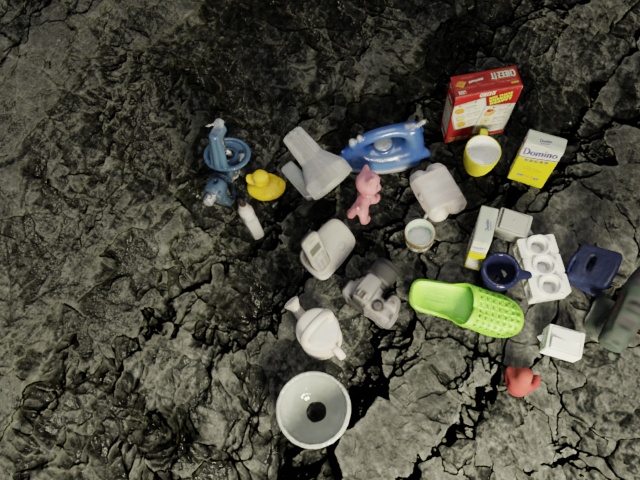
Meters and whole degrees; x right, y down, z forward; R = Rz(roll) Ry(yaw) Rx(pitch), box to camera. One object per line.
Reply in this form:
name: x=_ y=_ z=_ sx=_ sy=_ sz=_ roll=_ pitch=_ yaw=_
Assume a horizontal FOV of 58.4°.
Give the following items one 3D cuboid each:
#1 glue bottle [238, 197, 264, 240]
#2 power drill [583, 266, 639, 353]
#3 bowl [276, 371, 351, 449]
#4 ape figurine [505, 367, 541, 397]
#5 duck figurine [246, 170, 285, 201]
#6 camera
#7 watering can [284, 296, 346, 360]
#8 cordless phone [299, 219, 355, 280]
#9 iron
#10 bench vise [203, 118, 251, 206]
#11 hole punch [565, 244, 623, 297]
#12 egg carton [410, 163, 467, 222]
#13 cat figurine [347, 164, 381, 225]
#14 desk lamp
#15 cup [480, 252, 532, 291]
glue bottle: x=-0.179 y=-0.063 z=1.422 sx=0.037 sy=0.173 sz=0.078 roll=-32 pitch=70 yaw=-7
power drill: x=0.663 y=0.147 z=1.257 sx=0.075 sy=0.208 sz=0.230 roll=28 pitch=74 yaw=14
bowl: x=-0.013 y=0.384 z=1.291 sx=0.167 sy=0.075 sz=0.167 roll=-1 pitch=69 yaw=4
ape figurine: x=0.451 y=0.308 z=1.274 sx=0.077 sy=0.092 sz=0.076 roll=37 pitch=76 yaw=16
duck figurine: x=-0.145 y=-0.152 z=1.500 sx=0.104 sy=0.086 sz=0.077 roll=4 pitch=69 yaw=6
camera: x=0.142 y=0.117 z=1.367 sx=0.143 sy=0.101 sz=0.137 roll=35 pitch=75 yaw=16
watering can: x=-0.011 y=0.202 z=1.296 sx=0.172 sy=0.194 sz=0.101 roll=22 pitch=72 yaw=12
cordless phone: x=0.013 y=0.005 z=1.374 sx=0.094 sy=0.185 sz=0.148 roll=35 pitch=76 yaw=16
iron: x=0.155 y=-0.249 z=1.484 sx=0.258 sy=0.141 sz=0.118 roll=-12 pitch=69 yaw=0
bench vise: x=-0.241 y=-0.194 z=1.451 sx=0.121 sy=0.220 sz=0.207 roll=-2 pitch=69 yaw=4
hole punch: x=0.640 y=0.068 z=1.352 sx=0.101 sy=0.091 sz=0.109 roll=29 pitch=74 yaw=14
egg carton: x=0.298 y=-0.122 z=1.462 sx=0.107 sy=0.069 sz=0.150 roll=-25 pitch=69 yaw=-5
cat figurine: x=0.114 y=-0.120 z=1.450 sx=0.067 sy=0.118 sz=0.128 roll=20 pitch=72 yaw=12
desk lamp: x=-0.018 y=-0.179 z=1.431 sx=0.118 sy=0.214 sz=0.203 roll=-39 pitch=71 yaw=-10
cup: x=0.434 y=0.086 z=1.359 sx=0.117 sy=0.095 sz=0.092 roll=7 pitch=70 yaw=7
